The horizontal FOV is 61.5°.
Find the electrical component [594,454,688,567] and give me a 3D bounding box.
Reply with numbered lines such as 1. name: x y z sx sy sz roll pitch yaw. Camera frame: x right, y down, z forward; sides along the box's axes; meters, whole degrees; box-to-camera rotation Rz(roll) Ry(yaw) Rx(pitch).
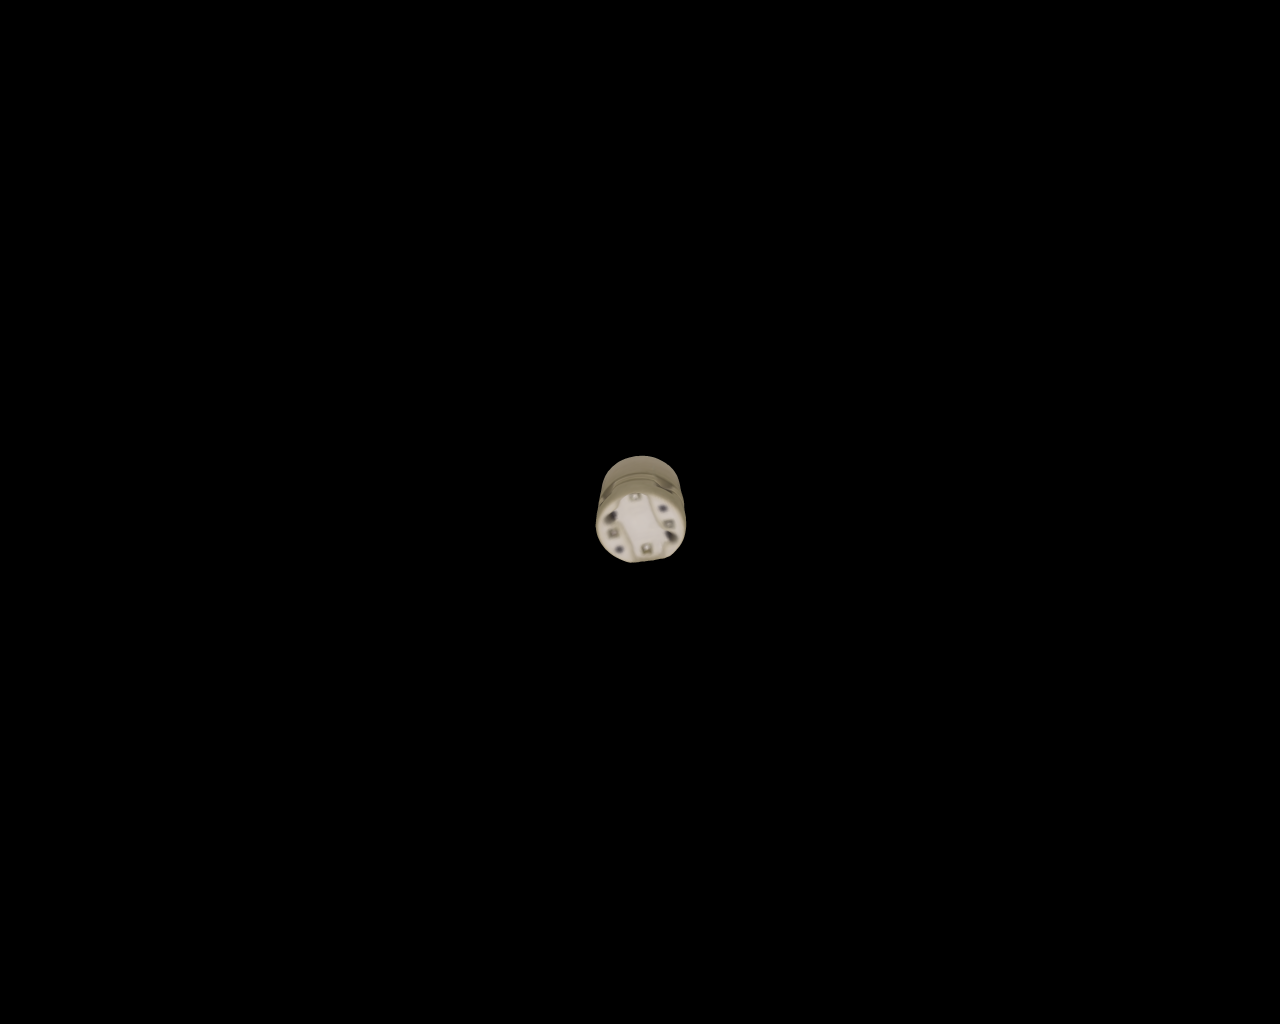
1. electrical component: 0.001 -0.003 0.650 0.055 0.055 0.047 0 34 0
